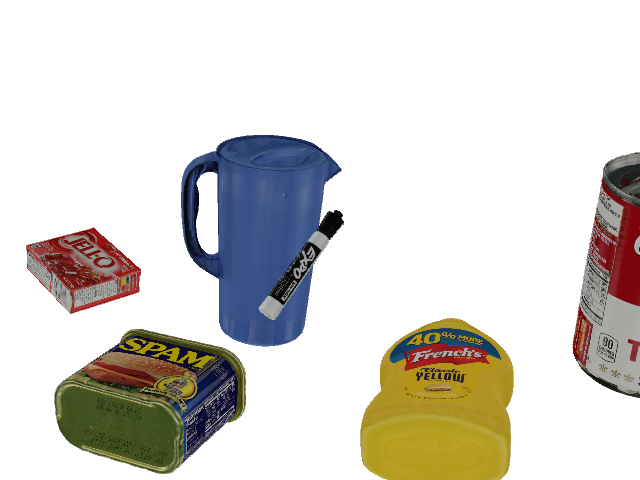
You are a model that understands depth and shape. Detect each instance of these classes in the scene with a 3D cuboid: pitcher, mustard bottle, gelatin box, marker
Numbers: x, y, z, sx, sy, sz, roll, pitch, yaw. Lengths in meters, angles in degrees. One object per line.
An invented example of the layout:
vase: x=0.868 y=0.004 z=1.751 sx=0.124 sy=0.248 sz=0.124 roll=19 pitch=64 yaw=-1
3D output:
pitcher: x=-0.075 y=0.001 z=1.292 sx=0.149 sy=0.243 sz=0.144 roll=18 pitch=25 yaw=28
mustard bottle: x=0.089 y=0.104 z=0.761 sx=0.096 sy=0.058 sz=0.191 roll=0 pitch=19 yaw=12
gelatin box: x=-0.222 y=0.026 z=0.995 sx=0.073 sy=0.030 sz=0.089 roll=-17 pitch=39 yaw=-36
marker: x=-0.016 y=0.021 z=0.999 sx=0.020 sy=0.121 sz=0.020 roll=33 pitch=-15 yaw=10

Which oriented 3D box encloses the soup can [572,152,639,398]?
soup can: x=0.162 y=0.017 z=0.515 sx=0.068 sy=0.102 sz=0.068 roll=2 pitch=27 yaw=-1

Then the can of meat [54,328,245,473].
can of meat: x=-0.114 y=0.106 z=0.715 sx=0.102 sy=0.057 sz=0.083 roll=10 pitch=22 yaw=22
